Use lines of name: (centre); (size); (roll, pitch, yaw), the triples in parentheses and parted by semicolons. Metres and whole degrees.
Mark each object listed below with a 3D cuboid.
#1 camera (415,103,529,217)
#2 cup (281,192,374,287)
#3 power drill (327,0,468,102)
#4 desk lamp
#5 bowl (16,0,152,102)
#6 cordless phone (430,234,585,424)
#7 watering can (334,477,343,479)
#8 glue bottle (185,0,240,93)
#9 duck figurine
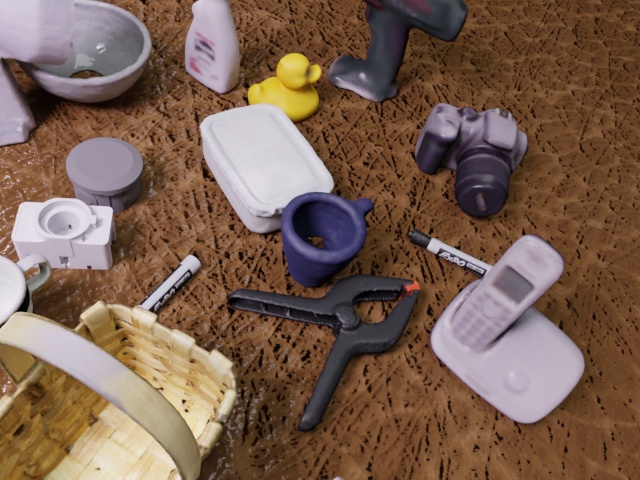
camera: (0.207, -0.110, 0.767); (0.143, 0.101, 0.137); (17, 52, -2)
cup: (0.006, 0.002, 0.636); (0.118, 0.095, 0.091); (-31, 67, -31)
power drill: (0.079, -0.309, 0.808); (0.229, 0.208, 0.076); (21, 52, 1)
desk lamp: (-0.364, -0.206, 0.612); (0.204, 0.213, 0.117); (-19, 62, -26)
bowl: (-0.301, -0.231, 0.735); (0.167, 0.075, 0.167); (7, 54, -10)
cordless phone: (0.206, 0.088, 0.571); (0.147, 0.185, 0.094); (38, 55, 14)
watering can: (-0.054, 0.221, 0.400); (0.100, 0.194, 0.173); (41, 55, 15)
glue bottle: (-0.139, -0.279, 0.751); (0.078, 0.173, 0.037); (31, 53, 9)
duck figurine: (-0.045, -0.215, 0.785); (0.105, 0.086, 0.077); (-11, 59, -22)
